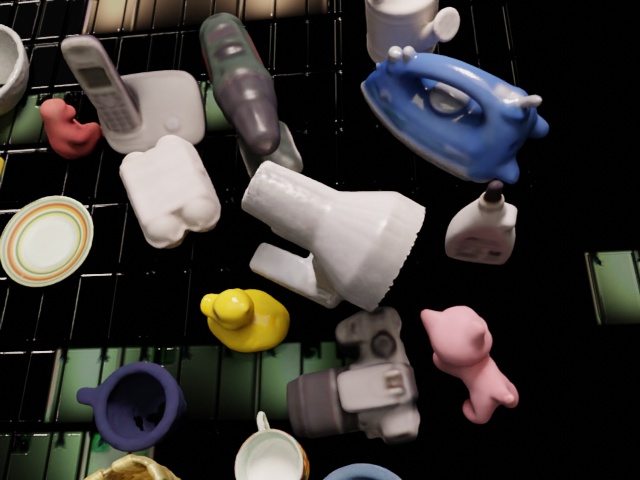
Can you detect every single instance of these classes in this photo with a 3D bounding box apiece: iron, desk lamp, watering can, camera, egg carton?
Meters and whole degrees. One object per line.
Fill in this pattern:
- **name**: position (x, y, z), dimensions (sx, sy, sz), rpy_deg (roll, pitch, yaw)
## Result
- **iron**: position (0.155, -0.180, 0.717), dimensions (0.257, 0.141, 0.119), rpy_deg (30, 74, 18)
- **desk lamp**: position (0.006, 0.002, 0.621), dimensions (0.202, 0.214, 0.118), rpy_deg (23, 72, 16)
- **watering can**: position (0.114, -0.320, 0.752), dimensions (0.172, 0.194, 0.101), rpy_deg (29, 74, 18)
- **camera**: position (0.031, 0.152, 0.617), dimensions (0.136, 0.101, 0.143), rpy_deg (-11, 67, 3)
- **egg carton**: position (-0.196, -0.064, 0.753), dimensions (0.107, 0.069, 0.150), rpy_deg (-28, 67, -5)

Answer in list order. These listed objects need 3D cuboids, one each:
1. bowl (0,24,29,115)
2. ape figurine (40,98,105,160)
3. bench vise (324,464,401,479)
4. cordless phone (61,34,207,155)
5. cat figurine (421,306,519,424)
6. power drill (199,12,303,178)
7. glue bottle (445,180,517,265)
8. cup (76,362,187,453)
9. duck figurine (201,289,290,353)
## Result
- **bowl**: position (-0.506, -0.239, 0.862), dimensions (0.167, 0.075, 0.167), rpy_deg (-3, 67, 6)
- **ape figurine**: position (-0.354, -0.162, 0.801), dimensions (0.077, 0.092, 0.076), rpy_deg (41, 78, 20)
- **bench vise**: position (0.071, 0.247, 0.508), dimensions (0.207, 0.220, 0.121), rpy_deg (-25, 67, -3)
- **cordless phone**: position (-0.238, -0.196, 0.750), dimensions (0.147, 0.185, 0.094), rpy_deg (-9, 67, 4)
- **cat figurine**: position (0.160, 0.123, 0.604), dimensions (0.067, 0.118, 0.127), rpy_deg (-31, 67, -6)
- **power drill**: position (-0.079, -0.153, 0.699), dimensions (0.075, 0.208, 0.229), rpy_deg (-23, 66, -2)
- **glue bottle**: position (0.182, -0.020, 0.630), dimensions (0.078, 0.173, 0.037), rpy_deg (9, 69, 11)
- **cup**: position (-0.199, 0.187, 0.635), dimensions (0.117, 0.095, 0.092), rpy_deg (6, 68, 10)
- **duck figurine**: position (-0.090, 0.087, 0.668), dimensions (0.104, 0.086, 0.077), rpy_deg (10, 69, 11)
